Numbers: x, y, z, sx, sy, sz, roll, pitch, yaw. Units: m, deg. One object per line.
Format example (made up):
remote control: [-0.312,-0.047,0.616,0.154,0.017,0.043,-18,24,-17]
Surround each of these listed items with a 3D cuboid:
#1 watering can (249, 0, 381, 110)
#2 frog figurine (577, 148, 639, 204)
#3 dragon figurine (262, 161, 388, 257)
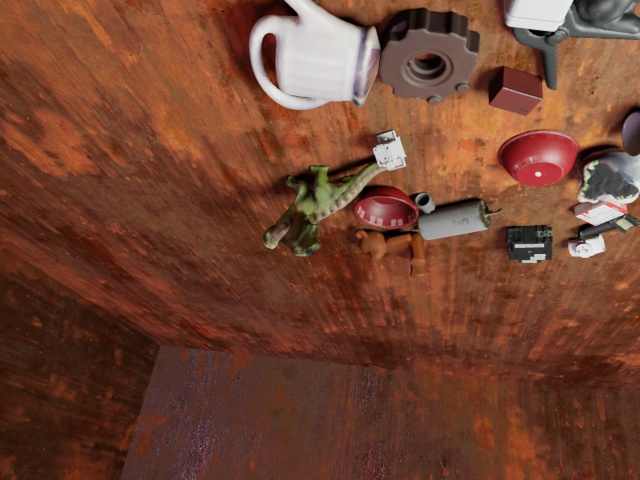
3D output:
watering can: [-0.010,-0.328,0.848,0.224,0.106,0.340,8,154,2]
frog figurine: [0.611,-0.132,1.062,0.161,0.124,0.135,-15,166,-41]
dragon figurine: [0.004,-0.062,1.226,0.407,0.248,0.120,-15,139,43]
